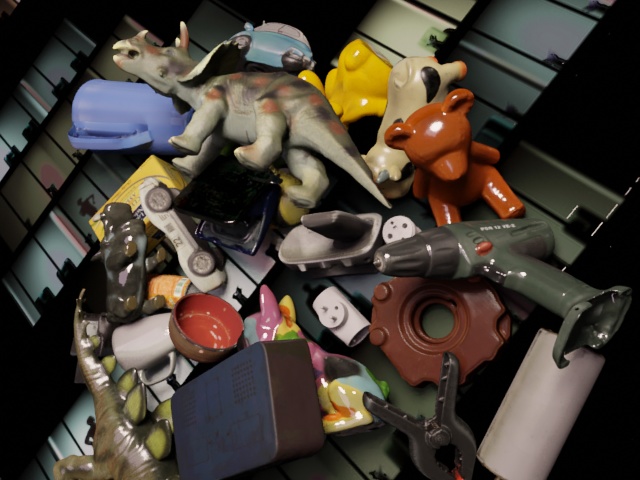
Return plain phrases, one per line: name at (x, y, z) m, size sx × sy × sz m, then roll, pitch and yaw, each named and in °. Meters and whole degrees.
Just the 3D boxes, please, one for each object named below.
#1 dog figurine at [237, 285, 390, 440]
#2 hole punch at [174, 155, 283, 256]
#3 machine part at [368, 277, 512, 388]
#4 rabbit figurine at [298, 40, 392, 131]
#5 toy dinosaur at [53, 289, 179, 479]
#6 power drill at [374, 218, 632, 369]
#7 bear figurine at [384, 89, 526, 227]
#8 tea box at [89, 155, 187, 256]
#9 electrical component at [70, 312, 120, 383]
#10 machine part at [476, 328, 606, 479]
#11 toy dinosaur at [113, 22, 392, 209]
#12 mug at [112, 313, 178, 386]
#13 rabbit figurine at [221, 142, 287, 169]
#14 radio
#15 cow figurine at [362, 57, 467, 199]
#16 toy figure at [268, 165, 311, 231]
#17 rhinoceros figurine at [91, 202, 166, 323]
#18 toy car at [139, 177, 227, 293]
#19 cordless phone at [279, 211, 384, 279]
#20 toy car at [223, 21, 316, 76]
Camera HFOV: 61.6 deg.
dog figurine at (-0.017, 0.159, 0.723) m, size 0.192 × 0.108 × 0.219 m, roll -24°, pitch 66°, yaw 18°
hole punch at (-0.123, -0.049, 0.757) m, size 0.142 × 0.092 × 0.116 m, roll 16°, pitch 58°, yaw 27°
machine part at (0.150, 0.103, 0.687) m, size 0.180 × 0.056 × 0.179 m, roll -6°, pitch 75°, yaw 22°
rabbit figurine at (0.037, -0.191, 0.776) m, size 0.173 × 0.162 × 0.122 m, roll -45°, pitch 75°, yaw 28°
toy dinosaur at (-0.269, 0.300, 0.774) m, size 0.198 × 0.105 × 0.471 m, roll -38°, pitch 82°, yaw 12°
power drill at (0.201, 0.045, 0.581) m, size 0.208 × 0.232 × 0.085 m, roll 35°, pitch 130°, yaw 51°
bear figurine at (0.165, -0.082, 0.649) m, size 0.120 × 0.195 × 0.132 m, roll -27°, pitch 68°, yaw 14°
tea box at (-0.304, -0.049, 0.927) m, size 0.169 × 0.068 × 0.098 m, roll -45°, pitch 64°, yaw 7°
electrical component at (-0.380, 0.182, 0.914) m, size 0.075 × 0.047 × 0.119 m, roll -6°, pitch 75°, yaw 24°
machine part at (0.249, 0.190, 0.607) m, size 0.079 × 0.079 × 0.243 m, roll 26°, pitch 88°, yaw 28°
toy dinosaur at (-0.071, -0.159, 0.686) m, size 0.405 × 0.131 × 0.192 m, roll 18°, pitch 74°, yaw 16°
mug at (-0.257, 0.166, 0.845) m, size 0.107 × 0.080 × 0.109 m, roll -25°, pitch 65°, yaw 7°
rabbit figurine at (-0.126, -0.180, 0.829) m, size 0.170 × 0.121 × 0.159 m, roll -15°, pitch 84°, yaw 17°
radio at (-0.096, 0.218, 0.657) m, size 0.229 × 0.073 × 0.131 m, roll -37°, pitch 57°, yaw 40°
cow figurine at (0.114, -0.145, 0.720) m, size 0.086 × 0.127 × 0.194 m, roll 36°, pitch 127°, yaw 41°
toy figure at (-0.096, -0.045, 0.824) m, size 0.180 × 0.082 × 0.089 m, roll -22°, pitch 73°, yaw 15°
rhinoceros figurine at (-0.302, 0.034, 0.839) m, size 0.112 × 0.073 × 0.190 m, roll -12°, pitch 82°, yaw 36°
toy car at (-0.213, -0.010, 0.836) m, size 0.056 × 0.073 × 0.201 m, roll -34°, pitch 93°, yaw 6°
cordless phone at (-0.002, -0.003, 0.712) m, size 0.147 × 0.184 × 0.088 m, roll -7°, pitch 79°, yaw 23°
toy car at (-0.071, -0.298, 0.867) m, size 0.162 × 0.109 × 0.103 m, roll 13°, pitch 67°, yaw 18°
